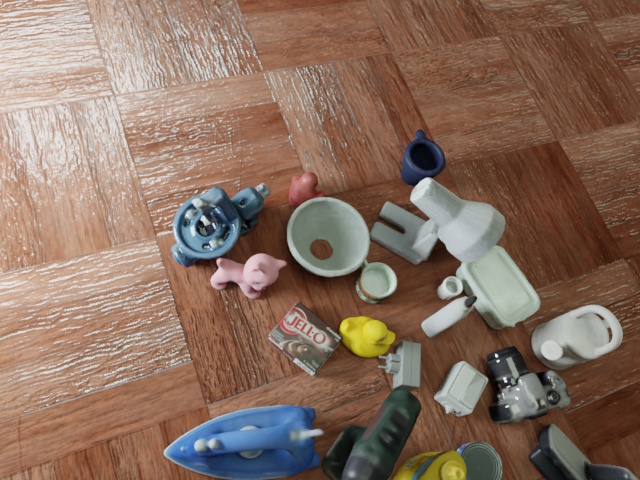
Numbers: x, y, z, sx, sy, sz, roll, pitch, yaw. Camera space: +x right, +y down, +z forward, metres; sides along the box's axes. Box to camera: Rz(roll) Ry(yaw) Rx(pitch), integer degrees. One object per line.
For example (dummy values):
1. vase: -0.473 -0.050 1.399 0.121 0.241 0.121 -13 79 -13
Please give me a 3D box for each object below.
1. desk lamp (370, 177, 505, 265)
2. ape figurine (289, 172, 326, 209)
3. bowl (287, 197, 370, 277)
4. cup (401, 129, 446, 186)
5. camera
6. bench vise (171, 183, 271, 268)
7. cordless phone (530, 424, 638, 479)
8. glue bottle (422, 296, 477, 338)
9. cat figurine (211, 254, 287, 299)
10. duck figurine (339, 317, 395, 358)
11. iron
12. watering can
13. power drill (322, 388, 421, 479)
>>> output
1. desk lamp: 0.227 -0.029 1.127 0.203 0.213 0.118 28 63 -1
2. ape figurine: -0.026 -0.105 1.163 0.076 0.092 0.078 -37 80 -25
3. bowl: 0.010 0.004 1.135 0.167 0.074 0.167 5 66 -12
4. cup: 0.212 -0.172 1.251 0.092 0.095 0.117 -1 67 -14
5. camera: 0.393 0.272 1.103 0.143 0.100 0.137 -12 71 -19
6. bench vise: -0.182 -0.059 1.032 0.121 0.219 0.208 33 63 1
7. cordless phone: 0.481 0.399 1.024 0.147 0.185 0.094 46 65 8
8. glue bottle: 0.256 0.136 1.086 0.078 0.173 0.037 -30 77 -23
9. cat figurine: -0.131 0.056 1.052 0.128 0.117 0.067 14 64 -8
10. duck figurine: 0.092 0.175 1.076 0.104 0.086 0.077 21 64 -4
11. iron: -0.120 0.328 0.925 0.259 0.141 0.118 -2 68 -15
12. watering can: 0.503 0.191 1.114 0.101 0.194 0.173 45 64 7
13. power drill: 0.073 0.350 0.927 0.075 0.208 0.230 37 64 4
